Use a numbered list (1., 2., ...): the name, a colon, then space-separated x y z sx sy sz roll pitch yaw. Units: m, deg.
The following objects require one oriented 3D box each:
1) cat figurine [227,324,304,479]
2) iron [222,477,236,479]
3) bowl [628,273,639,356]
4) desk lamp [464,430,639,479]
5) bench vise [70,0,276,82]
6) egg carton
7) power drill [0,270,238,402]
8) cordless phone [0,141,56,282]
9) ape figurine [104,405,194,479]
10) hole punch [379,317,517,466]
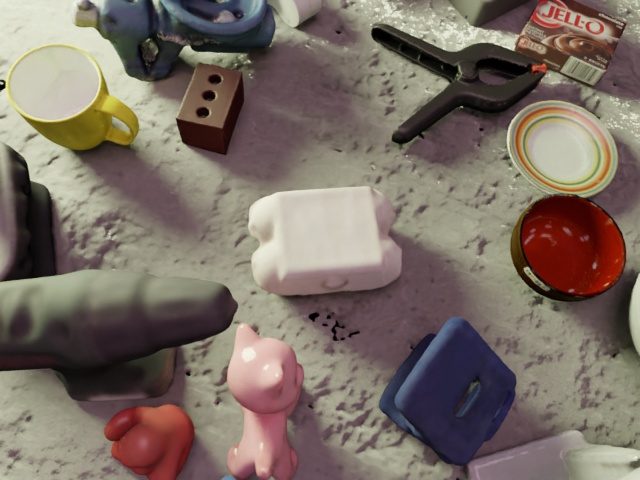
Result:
1. cat figurine: -0.047 0.140 0.490 0.067 0.118 0.128 1 69 -5
2. iron: -0.011 0.300 0.418 0.258 0.141 0.119 40 70 10
3. bowl: 0.378 0.089 0.575 0.167 0.075 0.167 2 69 -5
4. desk lamp: 0.251 0.200 0.444 0.203 0.213 0.118 -12 70 -10
5. bench vise: -0.143 -0.253 0.579 0.208 0.220 0.121 -31 74 -16
6. egg carton: 0.005 0.002 0.575 0.150 0.069 0.107 -5 69 -8
7. power drill: -0.176 0.077 0.453 0.229 0.208 0.075 -2 69 -6
8. cordless phone: -0.307 -0.034 0.496 0.094 0.185 0.147 -15 71 -11
9. ape figurine: -0.145 0.172 0.482 0.076 0.092 0.077 -25 73 -14
10. hole punch: 0.124 0.138 0.522 0.101 0.091 0.109 37 70 9
